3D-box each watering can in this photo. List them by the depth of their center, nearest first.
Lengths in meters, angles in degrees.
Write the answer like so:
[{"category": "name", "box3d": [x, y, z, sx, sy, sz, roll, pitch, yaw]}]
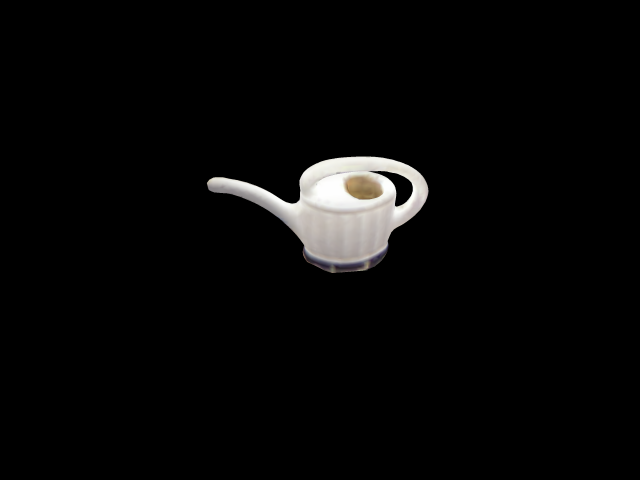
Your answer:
[{"category": "watering can", "box3d": [0.003, -0.043, 0.850, 0.348, 0.219, 0.106, -4, 45, -4]}]
